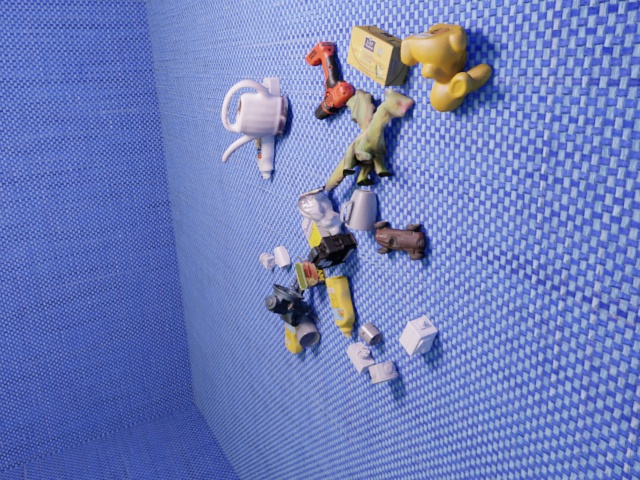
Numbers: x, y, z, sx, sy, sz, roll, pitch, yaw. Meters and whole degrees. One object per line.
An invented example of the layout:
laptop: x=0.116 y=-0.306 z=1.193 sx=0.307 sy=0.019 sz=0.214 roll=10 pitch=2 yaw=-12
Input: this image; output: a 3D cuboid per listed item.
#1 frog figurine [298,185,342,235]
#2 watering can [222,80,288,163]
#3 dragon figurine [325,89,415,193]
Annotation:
frog figurine: x=0.005 y=-0.080 z=1.585 sx=0.138 sy=0.122 sz=0.159 roll=-66 pitch=-43 yaw=-82
watering can: x=-0.230 y=-0.400 z=1.783 sx=0.339 sy=0.224 sz=0.106 roll=109 pitch=157 yaw=-45
dragon figurine: x=0.107 y=-0.277 z=1.370 sx=0.407 sy=0.122 sz=0.245 roll=-15 pitch=70 yaw=60
